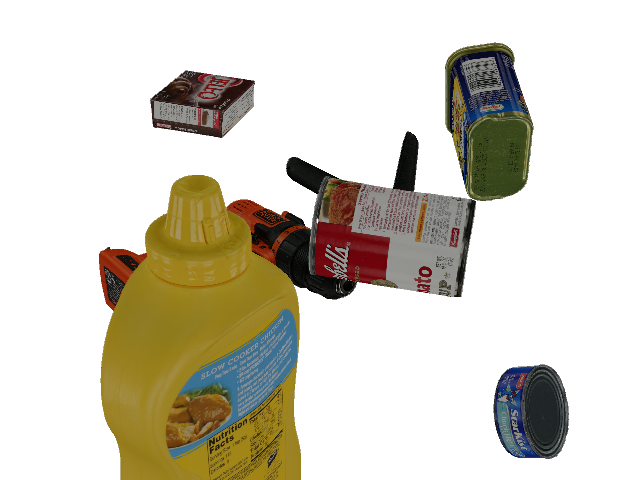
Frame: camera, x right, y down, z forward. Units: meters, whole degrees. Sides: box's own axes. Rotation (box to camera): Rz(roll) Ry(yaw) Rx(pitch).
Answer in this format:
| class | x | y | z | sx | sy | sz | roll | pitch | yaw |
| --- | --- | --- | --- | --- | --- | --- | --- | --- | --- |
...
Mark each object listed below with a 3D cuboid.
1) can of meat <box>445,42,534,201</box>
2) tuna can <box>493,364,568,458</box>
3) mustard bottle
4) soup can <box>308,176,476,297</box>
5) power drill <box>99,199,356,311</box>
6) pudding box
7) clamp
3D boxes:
| class | x | y | z | sx | sy | sz | roll | pitch | yaw |
| --- | --- | --- | --- | --- | --- | --- | --- | --- | --- |
| can of meat | 0.138 | -0.095 | 0.876 | 0.057 | 0.084 | 0.102 | -8 | -40 | 0 |
| tuna can | 0.195 | 0.158 | 0.987 | 0.034 | 0.086 | 0.085 | -9 | -6 | 39 |
| mustard bottle | -0.048 | 0.060 | 0.448 | 0.058 | 0.192 | 0.096 | 25 | 39 | 32 |
| soup can | 0.049 | -0.002 | 0.714 | 0.102 | 0.068 | 0.068 | 9 | 1 | 8 |
| power drill | -0.084 | 0.028 | 0.938 | 0.187 | 0.057 | 0.185 | -18 | 27 | -31 |
| pudding box | -0.136 | -0.161 | 1.249 | 0.090 | 0.039 | 0.113 | 9 | 31 | 13 |
| clamp | 0.064 | -0.031 | 1.153 | 0.164 | 0.210 | 0.036 | -9 | -36 | -19 |
